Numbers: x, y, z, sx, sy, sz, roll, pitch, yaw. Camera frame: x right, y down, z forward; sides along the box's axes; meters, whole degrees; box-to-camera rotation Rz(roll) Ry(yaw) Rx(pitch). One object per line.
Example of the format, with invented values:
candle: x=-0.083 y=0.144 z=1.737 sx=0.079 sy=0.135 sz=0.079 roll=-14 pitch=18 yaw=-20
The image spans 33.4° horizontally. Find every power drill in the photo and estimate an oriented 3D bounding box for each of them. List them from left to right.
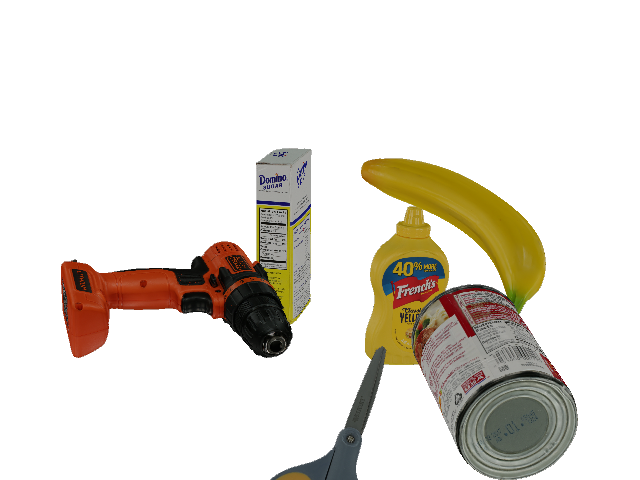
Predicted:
power drill: x=-0.131 y=0.059 z=0.951 sx=0.187 sy=0.057 sz=0.185 roll=-4 pitch=22 yaw=-19

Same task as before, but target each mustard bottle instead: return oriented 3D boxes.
mustard bottle: x=0.108 y=0.053 z=1.296 sx=0.096 sy=0.192 sz=0.058 roll=0 pitch=14 yaw=-13

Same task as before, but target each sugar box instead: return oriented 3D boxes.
sugar box: x=-0.039 y=-0.006 z=1.148 sx=0.048 sy=0.176 sz=0.093 roll=2 pitch=14 yaw=12

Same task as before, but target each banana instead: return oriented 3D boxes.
banana: x=0.108 y=-0.016 z=0.801 sx=0.069 sy=0.037 sz=0.198 roll=-16 pitch=42 yaw=-27

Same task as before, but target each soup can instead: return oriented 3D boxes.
soup can: x=0.096 y=0.077 z=0.600 sx=0.068 sy=0.068 sz=0.102 roll=0 pitch=24 yaw=-10

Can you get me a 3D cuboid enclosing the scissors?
scissors: x=0.003 y=0.158 z=0.819 sx=0.096 sy=0.201 sz=0.016 roll=11 pitch=-40 yaw=-9
